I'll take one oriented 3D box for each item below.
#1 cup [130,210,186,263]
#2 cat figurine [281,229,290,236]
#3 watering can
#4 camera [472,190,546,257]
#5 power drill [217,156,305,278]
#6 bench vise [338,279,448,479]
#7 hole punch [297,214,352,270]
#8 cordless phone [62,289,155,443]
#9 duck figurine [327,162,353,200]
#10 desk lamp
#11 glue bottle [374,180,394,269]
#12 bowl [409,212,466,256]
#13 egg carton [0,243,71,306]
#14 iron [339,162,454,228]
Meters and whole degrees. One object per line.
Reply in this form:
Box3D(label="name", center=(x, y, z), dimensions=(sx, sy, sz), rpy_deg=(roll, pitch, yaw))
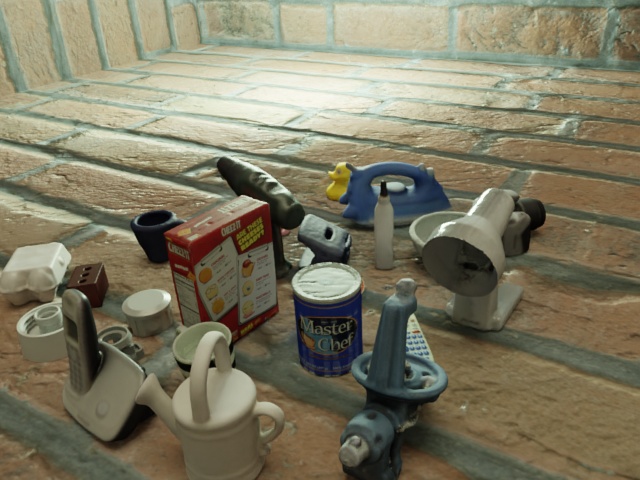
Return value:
Box3D(label="cup", center=(-0.319, -0.003, 1.170), dimensions=(0.117, 0.095, 0.091), rpy_deg=(1, 29, 8))
Box3D(label="cat figurine", center=(-0.129, -0.054, 1.219), dimensions=(0.067, 0.118, 0.128), rpy_deg=(23, 38, 39))
Box3D(label="watering can", center=(-0.131, 0.198, 0.679), dimensions=(0.173, 0.194, 0.100), rpy_deg=(-8, 29, -7))
Box3D(label="camera", center=(0.396, -0.048, 1.169), dimensions=(0.137, 0.101, 0.143), rpy_deg=(-9, 29, -11))
Box3D(label="power drill", center=(-0.116, -0.040, 1.097), dimensions=(0.076, 0.209, 0.228), rpy_deg=(-27, 36, -36))
Box3D(label="bench vise", center=(0.091, 0.170, 0.679), dimensions=(0.121, 0.220, 0.207), rpy_deg=(3, 29, 11))
Box3D(label="hole punch", center=(0.010, 0.004, 1.126), dimensions=(0.101, 0.091, 0.109), rpy_deg=(2, 29, 10))
Box3D(label="cordless phone", center=(-0.297, 0.164, 0.767), dimensions=(0.147, 0.185, 0.094), rpy_deg=(18, 35, 34))
Box3D(label="duck figurine", center=(0.067, -0.148, 1.403), dimensions=(0.104, 0.086, 0.077), rpy_deg=(-5, 29, -2))
Box3D(label="desk lamp", center=(0.251, 0.036, 0.913), dimensions=(0.117, 0.214, 0.204), rpy_deg=(16, 34, 31))
Box3D(label="glue bottle", center=(0.122, -0.034, 1.097), dimensions=(0.037, 0.173, 0.078), rpy_deg=(-1, 29, 5))
Box3D(label="bowl", center=(0.255, 0.012, 1.103), dimensions=(0.167, 0.075, 0.167), rpy_deg=(-2, 29, 2))
Box3D(label="egg carton", center=(-0.543, 0.062, 1.101), dimensions=(0.107, 0.069, 0.150), rpy_deg=(-8, 29, -8))
Box3D(label="iron", center=(0.172, -0.115, 1.273), dimensions=(0.258, 0.141, 0.118), rpy_deg=(-5, 29, -3))
